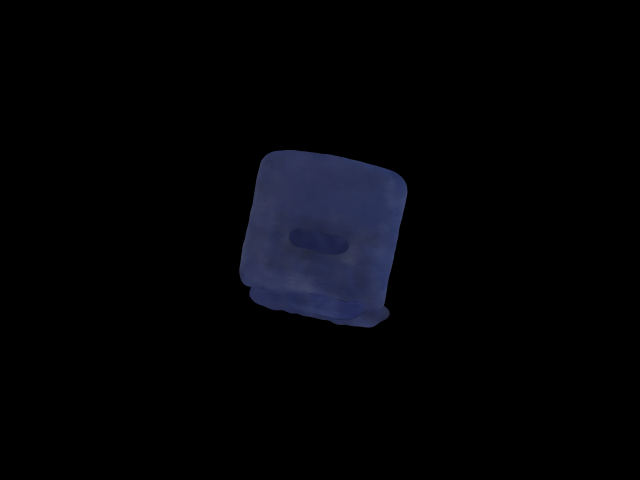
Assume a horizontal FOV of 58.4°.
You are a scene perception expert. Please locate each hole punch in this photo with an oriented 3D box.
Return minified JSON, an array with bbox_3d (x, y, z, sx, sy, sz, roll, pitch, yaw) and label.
[{"bbox_3d":[0.004,0.001,0.400,0.108,0.091,0.101,11,66,5],"label":"hole punch"}]
